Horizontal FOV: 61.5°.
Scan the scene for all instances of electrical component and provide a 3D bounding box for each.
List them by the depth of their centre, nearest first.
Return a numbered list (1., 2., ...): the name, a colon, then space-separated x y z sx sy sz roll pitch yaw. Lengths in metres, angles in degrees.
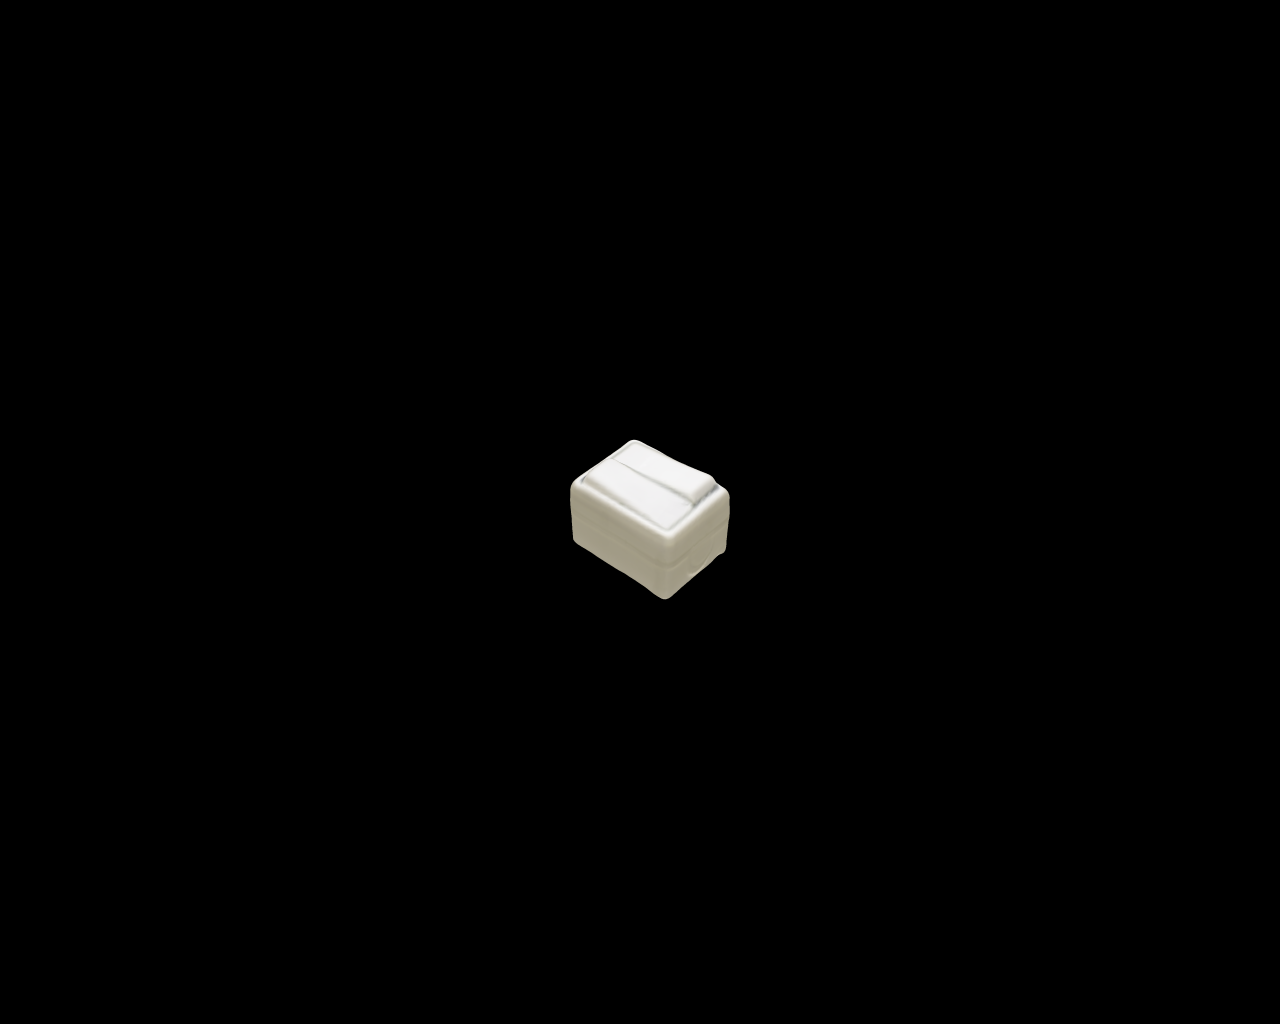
1. electrical component: 0.001 -0.003 0.650 0.096 0.061 0.062 31 51 30
